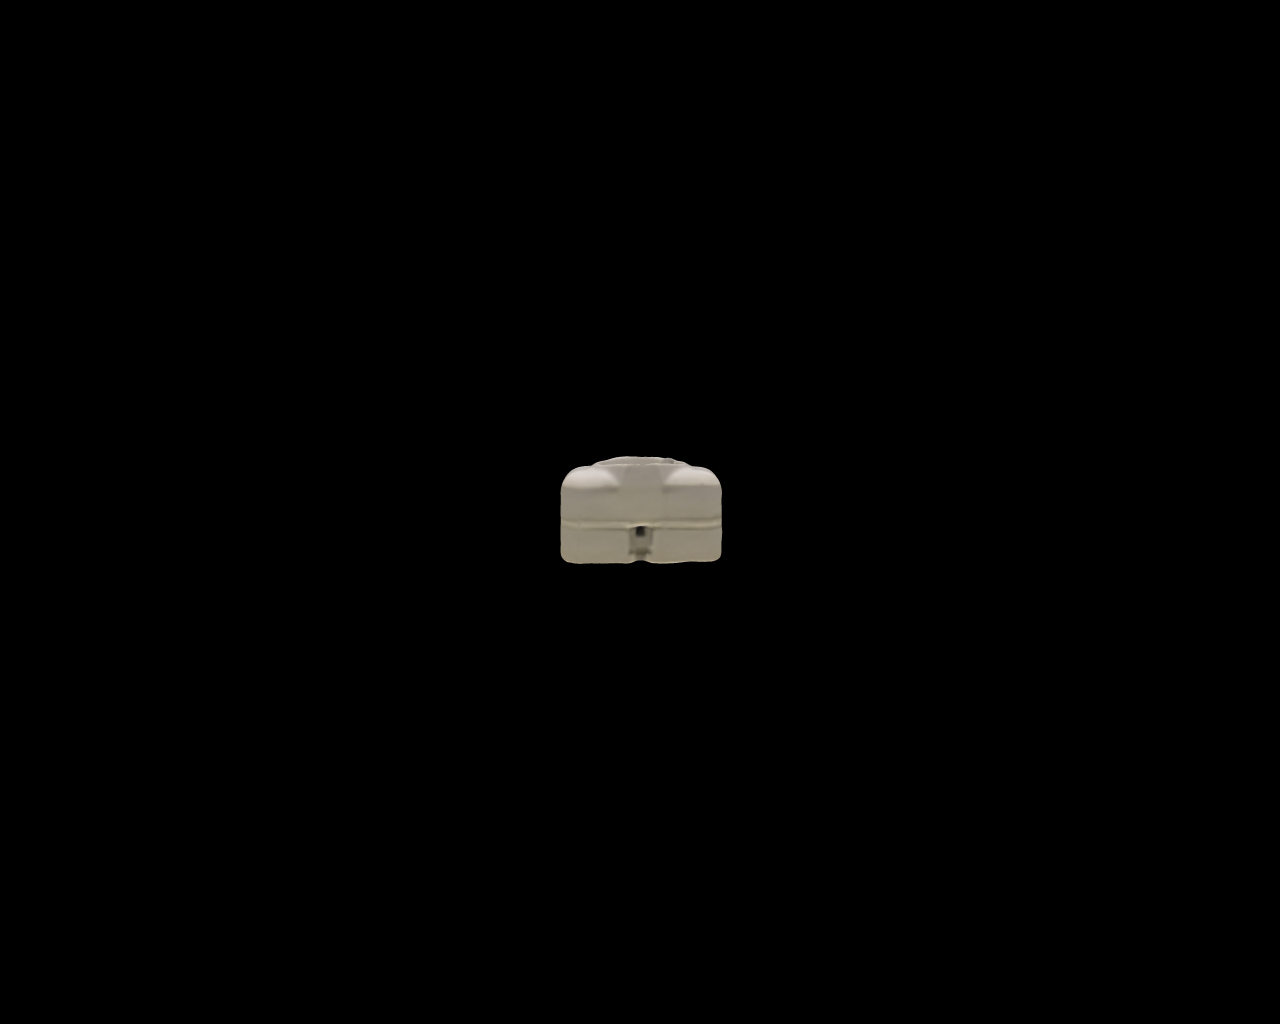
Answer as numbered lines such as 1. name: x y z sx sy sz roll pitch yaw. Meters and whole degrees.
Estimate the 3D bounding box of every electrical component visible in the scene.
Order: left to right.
1. electrical component: 0.001 -0.003 0.650 0.095 0.059 0.054 0 8 0
